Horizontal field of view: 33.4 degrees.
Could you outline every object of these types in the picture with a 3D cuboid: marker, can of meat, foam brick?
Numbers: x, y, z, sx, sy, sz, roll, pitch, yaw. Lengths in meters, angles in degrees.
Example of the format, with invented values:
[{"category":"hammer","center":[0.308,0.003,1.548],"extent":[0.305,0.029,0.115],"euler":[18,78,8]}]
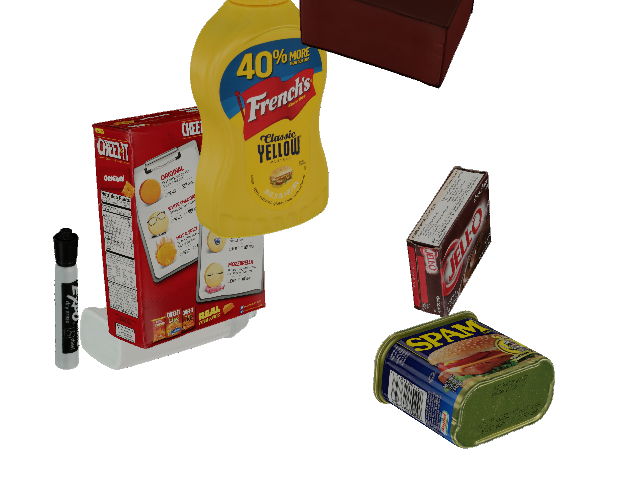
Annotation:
[{"category":"marker","center":[-0.200,0.046,0.840],"extent":[0.020,0.121,0.020],"euler":[5,26,-3]},{"category":"can of meat","center":[0.103,0.098,0.756],"extent":[0.101,0.057,0.084],"euler":[-13,27,-35]},{"category":"foam brick","center":[0.034,-0.121,0.532],"extent":[0.078,0.053,0.051],"euler":[19,-23,12]}]

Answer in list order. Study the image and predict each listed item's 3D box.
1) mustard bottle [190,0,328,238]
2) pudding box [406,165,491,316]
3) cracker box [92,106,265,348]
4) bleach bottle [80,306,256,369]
[{"category":"mustard bottle","center":[-0.040,-0.101,0.721],"extent":[0.096,0.192,0.058],"euler":[-15,30,-28]},{"category":"pudding box","center":[0.120,0.000,0.986],"extent":[0.039,0.090,0.113],"euler":[14,48,24]},{"category":"cracker box","center":[-0.136,-0.020,1.056],"extent":[0.072,0.214,0.163],"euler":[13,21,42]},{"category":"bleach bottle","center":[-0.198,0.113,1.475],"extent":[0.250,0.068,0.103],"euler":[-11,25,-42]}]
